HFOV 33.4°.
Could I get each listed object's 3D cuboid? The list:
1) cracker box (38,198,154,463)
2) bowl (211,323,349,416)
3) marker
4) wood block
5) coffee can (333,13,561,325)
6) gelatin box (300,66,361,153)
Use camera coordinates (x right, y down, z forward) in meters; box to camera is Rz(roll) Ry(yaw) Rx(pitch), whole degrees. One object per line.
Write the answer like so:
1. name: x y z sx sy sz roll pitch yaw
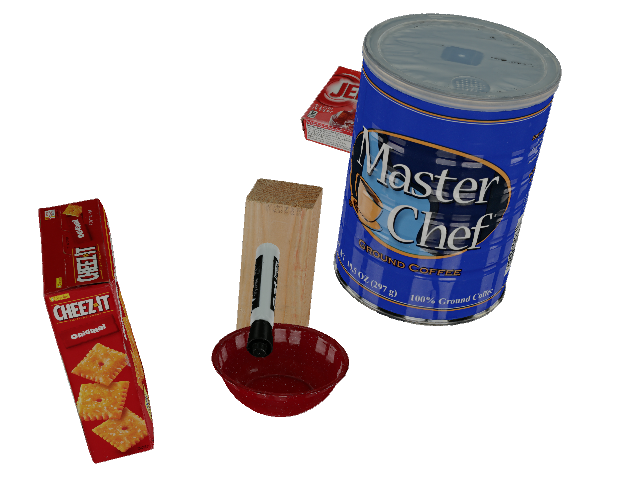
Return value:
1. cracker box: -0.226 0.089 1.082 0.072 0.214 0.164 -12 34 -10
2. bowl: -0.048 0.160 1.261 0.162 0.055 0.162 3 25 -1
3. marker: -0.042 0.044 0.794 0.020 0.020 0.121 0 35 1
4. wood block: -0.056 0.032 1.426 0.090 0.206 0.090 8 23 5
5. coffee can: 0.065 -0.039 0.586 0.102 0.140 0.103 5 34 -4
6. gelatin box: 0.039 -0.108 0.911 0.089 0.073 0.030 19 -36 20
